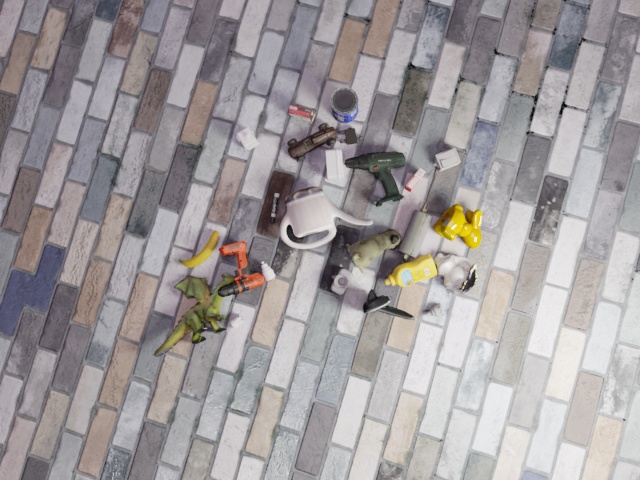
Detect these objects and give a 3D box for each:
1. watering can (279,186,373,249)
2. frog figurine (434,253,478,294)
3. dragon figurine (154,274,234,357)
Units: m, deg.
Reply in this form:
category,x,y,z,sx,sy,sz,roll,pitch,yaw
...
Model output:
category,x,y,z,sx,sy,sz,roll,pitch,yaw
watering can,0.006,-0.097,1.936,0.347,0.104,0.225,-17,85,3
frog figurine,0.493,0.120,1.903,0.161,0.122,0.137,26,99,40
dragon figurine,-0.480,0.257,1.964,0.410,0.120,0.247,-24,68,0
